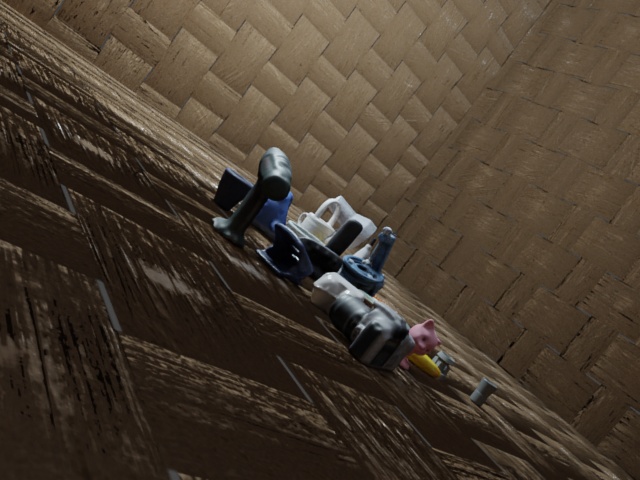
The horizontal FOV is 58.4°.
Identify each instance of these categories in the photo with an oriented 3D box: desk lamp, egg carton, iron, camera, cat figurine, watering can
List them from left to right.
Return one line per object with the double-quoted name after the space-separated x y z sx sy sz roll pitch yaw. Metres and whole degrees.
-0.121 -0.087 1.634 0.118 0.141 0.258 37 4 1 "iron"
0.003 -0.036 1.737 0.172 0.194 0.101 38 4 15 "watering can"
0.054 -0.027 1.922 0.203 0.213 0.118 37 4 -7 "desk lamp"
0.037 0.119 1.203 0.107 0.069 0.150 38 4 8 "egg carton"
0.094 0.157 1.048 0.136 0.101 0.144 40 5 35 "camera"
0.190 0.205 1.203 0.128 0.117 0.067 37 4 4 "cat figurine"

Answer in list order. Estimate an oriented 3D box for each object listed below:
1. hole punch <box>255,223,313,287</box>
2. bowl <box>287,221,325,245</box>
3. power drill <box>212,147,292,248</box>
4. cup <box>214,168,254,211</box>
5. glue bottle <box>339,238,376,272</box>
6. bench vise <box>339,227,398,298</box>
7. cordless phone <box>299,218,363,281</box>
-0.064 0.029 1.202 0.108 0.091 0.101 41 6 40 "hole punch"
-0.039 0.023 1.572 0.167 0.074 0.167 37 4 -3 "bowl"
-0.132 -0.095 1.187 0.076 0.208 0.229 35 5 -21 "power drill"
-0.219 -0.118 1.481 0.118 0.095 0.091 35 5 -26 "cup"
0.120 0.064 1.766 0.037 0.173 0.078 40 5 33 "glue bottle"
0.132 0.065 1.538 0.121 0.219 0.208 38 4 14 "bench vise"
0.013 0.005 1.449 0.148 0.185 0.093 34 5 -38 "cordless phone"
